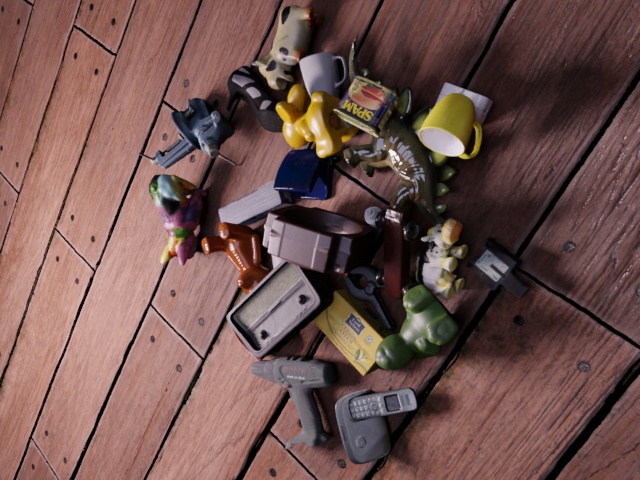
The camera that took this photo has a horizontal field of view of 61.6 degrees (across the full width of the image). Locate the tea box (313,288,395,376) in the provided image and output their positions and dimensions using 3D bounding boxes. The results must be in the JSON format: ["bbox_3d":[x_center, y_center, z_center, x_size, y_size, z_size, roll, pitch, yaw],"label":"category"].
[{"bbox_3d":[0.079,0.197,1.172,0.170,0.068,0.098,43,113,26],"label":"tea box"}]

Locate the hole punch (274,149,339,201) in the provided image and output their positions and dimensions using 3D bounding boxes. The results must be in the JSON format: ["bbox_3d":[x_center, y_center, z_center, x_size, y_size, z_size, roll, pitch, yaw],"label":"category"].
[{"bbox_3d":[-0.037,-0.153,1.234,0.142,0.092,0.115,6,90,37],"label":"hole punch"}]

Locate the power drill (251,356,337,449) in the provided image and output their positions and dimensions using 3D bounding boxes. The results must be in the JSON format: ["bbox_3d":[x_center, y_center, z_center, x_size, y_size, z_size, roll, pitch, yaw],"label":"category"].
[{"bbox_3d":[-0.057,0.376,1.266,0.232,0.086,0.207,-16,75,30],"label":"power drill"}]

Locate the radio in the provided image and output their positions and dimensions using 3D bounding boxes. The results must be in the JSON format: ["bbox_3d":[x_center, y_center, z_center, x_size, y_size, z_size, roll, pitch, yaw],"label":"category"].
[{"bbox_3d":[-0.088,0.149,1.187,0.229,0.073,0.131,-44,72,23],"label":"radio"}]

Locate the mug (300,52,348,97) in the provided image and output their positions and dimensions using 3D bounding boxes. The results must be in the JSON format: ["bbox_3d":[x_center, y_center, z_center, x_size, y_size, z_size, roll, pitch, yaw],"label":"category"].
[{"bbox_3d":[0.016,-0.360,1.205,0.110,0.081,0.107,-7,99,27],"label":"mug"}]

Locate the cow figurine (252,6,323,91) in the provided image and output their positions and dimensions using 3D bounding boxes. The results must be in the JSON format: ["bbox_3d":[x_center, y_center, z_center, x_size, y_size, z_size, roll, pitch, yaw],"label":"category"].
[{"bbox_3d":[-0.081,-0.448,1.259,0.127,0.085,0.194,23,105,25],"label":"cow figurine"}]

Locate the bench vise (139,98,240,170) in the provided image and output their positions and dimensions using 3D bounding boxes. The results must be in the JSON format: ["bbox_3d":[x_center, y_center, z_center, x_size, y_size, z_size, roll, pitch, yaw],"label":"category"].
[{"bbox_3d":[-0.340,-0.255,1.397,0.241,0.128,0.224,-35,64,10],"label":"bench vise"}]

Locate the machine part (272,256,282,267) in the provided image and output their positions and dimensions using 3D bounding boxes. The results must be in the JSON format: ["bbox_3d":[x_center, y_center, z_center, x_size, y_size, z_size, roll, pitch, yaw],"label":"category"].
[{"bbox_3d":[-0.069,0.075,1.262,0.079,0.079,0.243,-11,83,33],"label":"machine part"}]

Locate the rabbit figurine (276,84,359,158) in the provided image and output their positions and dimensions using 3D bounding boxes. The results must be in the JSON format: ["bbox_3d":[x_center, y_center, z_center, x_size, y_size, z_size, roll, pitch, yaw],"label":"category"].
[{"bbox_3d":[-0.028,-0.252,1.183,0.173,0.162,0.122,-6,44,53],"label":"rabbit figurine"}]

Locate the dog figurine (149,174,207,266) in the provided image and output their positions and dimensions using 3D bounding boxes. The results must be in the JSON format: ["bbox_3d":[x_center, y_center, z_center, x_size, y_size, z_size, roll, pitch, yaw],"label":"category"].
[{"bbox_3d":[-0.382,-0.045,1.412,0.109,0.191,0.219,2,76,27],"label":"dog figurine"}]

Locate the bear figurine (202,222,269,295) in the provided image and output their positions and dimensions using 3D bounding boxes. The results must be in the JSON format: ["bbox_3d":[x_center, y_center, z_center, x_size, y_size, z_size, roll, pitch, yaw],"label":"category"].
[{"bbox_3d":[-0.190,0.064,1.314,0.120,0.132,0.196,-32,68,38],"label":"bear figurine"}]

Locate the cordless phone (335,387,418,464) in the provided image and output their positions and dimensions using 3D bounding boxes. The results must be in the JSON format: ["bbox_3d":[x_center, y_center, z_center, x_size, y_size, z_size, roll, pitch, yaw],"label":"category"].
[{"bbox_3d":[0.133,0.384,1.134,0.184,0.088,0.146,-20,80,27],"label":"cordless phone"}]

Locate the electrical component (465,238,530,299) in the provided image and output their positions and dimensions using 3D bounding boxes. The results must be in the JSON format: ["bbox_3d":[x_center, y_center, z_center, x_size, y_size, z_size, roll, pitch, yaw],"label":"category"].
[{"bbox_3d":[0.343,0.057,1.010,0.119,0.047,0.074,40,111,26],"label":"electrical component"}]

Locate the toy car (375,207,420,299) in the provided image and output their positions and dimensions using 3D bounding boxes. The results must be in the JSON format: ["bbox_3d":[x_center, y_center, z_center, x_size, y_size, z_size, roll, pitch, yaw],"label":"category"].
[{"bbox_3d":[0.155,0.027,1.060,0.089,0.053,0.201,28,131,45],"label":"toy car"}]

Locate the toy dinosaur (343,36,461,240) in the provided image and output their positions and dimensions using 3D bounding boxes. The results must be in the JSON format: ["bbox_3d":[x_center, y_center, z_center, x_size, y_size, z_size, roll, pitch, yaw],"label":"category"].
[{"bbox_3d":[0.157,-0.199,1.101,0.198,0.105,0.471,-38,80,20],"label":"toy dinosaur"}]

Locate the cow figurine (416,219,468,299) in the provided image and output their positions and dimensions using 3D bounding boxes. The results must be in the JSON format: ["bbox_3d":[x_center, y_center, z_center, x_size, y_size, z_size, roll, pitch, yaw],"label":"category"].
[{"bbox_3d":[0.231,0.027,1.043,0.098,0.068,0.167,23,130,38],"label":"cow figurine"}]

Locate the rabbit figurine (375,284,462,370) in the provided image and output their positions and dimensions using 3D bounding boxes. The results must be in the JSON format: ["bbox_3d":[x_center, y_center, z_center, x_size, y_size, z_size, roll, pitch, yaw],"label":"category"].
[{"bbox_3d":[0.180,0.185,1.056,0.170,0.159,0.121,-40,67,7],"label":"rabbit figurine"}]

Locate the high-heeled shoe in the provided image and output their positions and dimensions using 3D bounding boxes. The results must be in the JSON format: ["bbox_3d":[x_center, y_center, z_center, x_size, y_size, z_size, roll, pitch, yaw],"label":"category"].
[{"bbox_3d":[-0.121,-0.349,1.314,0.249,0.086,0.145,16,67,14],"label":"high-heeled shoe"}]

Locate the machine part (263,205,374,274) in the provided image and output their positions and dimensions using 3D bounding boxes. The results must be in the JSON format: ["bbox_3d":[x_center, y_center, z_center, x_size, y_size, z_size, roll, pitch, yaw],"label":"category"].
[{"bbox_3d":[-0.002,-0.003,1.134,0.201,0.201,0.087,18,106,20],"label":"machine part"}]

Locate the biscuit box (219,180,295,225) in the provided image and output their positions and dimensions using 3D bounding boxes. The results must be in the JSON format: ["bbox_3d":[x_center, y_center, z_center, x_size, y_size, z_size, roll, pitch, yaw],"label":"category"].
[{"bbox_3d":[-0.160,-0.083,1.330,0.203,0.059,0.063,-21,80,31],"label":"biscuit box"}]
